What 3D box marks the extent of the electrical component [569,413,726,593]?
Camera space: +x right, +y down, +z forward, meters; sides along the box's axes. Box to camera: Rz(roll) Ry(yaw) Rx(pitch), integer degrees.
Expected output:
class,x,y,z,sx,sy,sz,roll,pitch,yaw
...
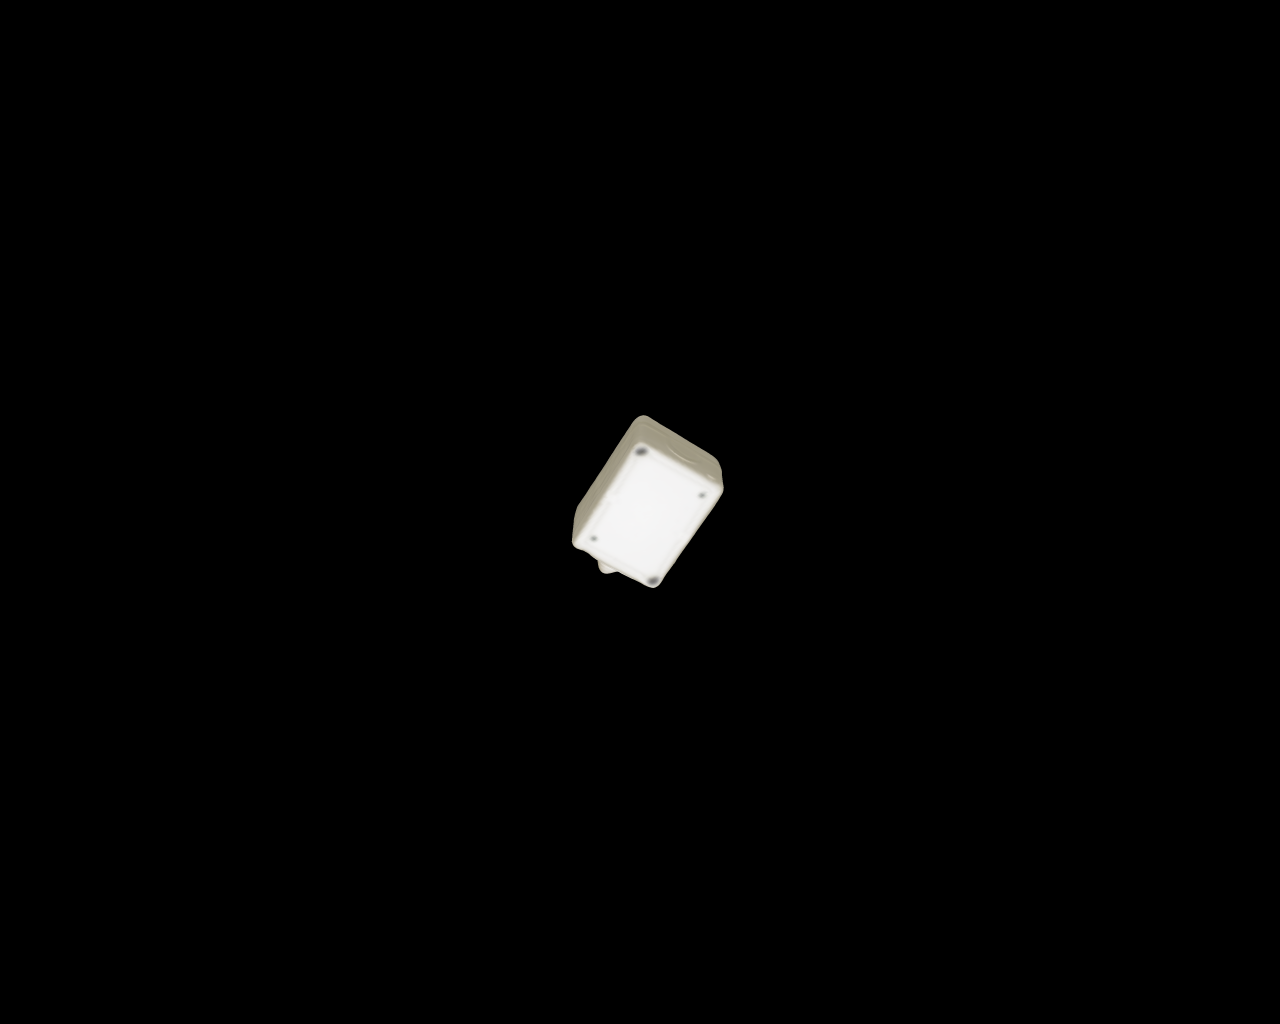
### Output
class,x,y,z,sx,sy,sz,roll,pitch,yaw
electrical component,0.001,-0.003,0.650,0.062,0.096,0.061,30,20,-12
